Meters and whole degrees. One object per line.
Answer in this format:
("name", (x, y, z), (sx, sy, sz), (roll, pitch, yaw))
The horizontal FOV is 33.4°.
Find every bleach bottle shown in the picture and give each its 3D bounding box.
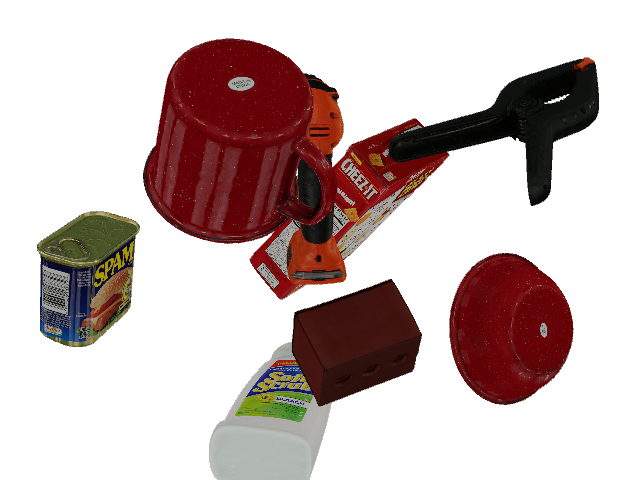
("bleach bottle", (-0.040, 0.165, 1.112), (0.102, 0.068, 0.250), (5, 19, 5))

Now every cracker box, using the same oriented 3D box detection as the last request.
("cracker box", (0.032, -0.040, 1.260), (0.214, 0.072, 0.163), (-47, -10, 34))

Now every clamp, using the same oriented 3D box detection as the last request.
("clamp", (0.187, -0.101, 0.941), (0.209, 0.036, 0.165), (-31, 39, -25))

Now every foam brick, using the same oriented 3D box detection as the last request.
("foam brick", (0.025, 0.072, 0.751), (0.078, 0.051, 0.053), (-19, -35, -17))

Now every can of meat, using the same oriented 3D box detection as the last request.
("can of meat", (-0.202, 0.033, 0.929), (0.057, 0.084, 0.102), (15, 25, 14))

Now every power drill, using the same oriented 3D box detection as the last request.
("power drill", (-0.009, -0.063, 1.047), (0.057, 0.188, 0.184), (-3, 20, -2))

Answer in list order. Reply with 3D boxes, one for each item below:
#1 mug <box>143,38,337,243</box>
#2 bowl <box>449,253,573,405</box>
("mug", (-0.041, -0.052, 0.602), (0.117, 0.082, 0.093), (35, 52, 13))
("bowl", (0.213, 0.093, 1.115), (0.161, 0.162, 0.055), (0, -2, -34))
